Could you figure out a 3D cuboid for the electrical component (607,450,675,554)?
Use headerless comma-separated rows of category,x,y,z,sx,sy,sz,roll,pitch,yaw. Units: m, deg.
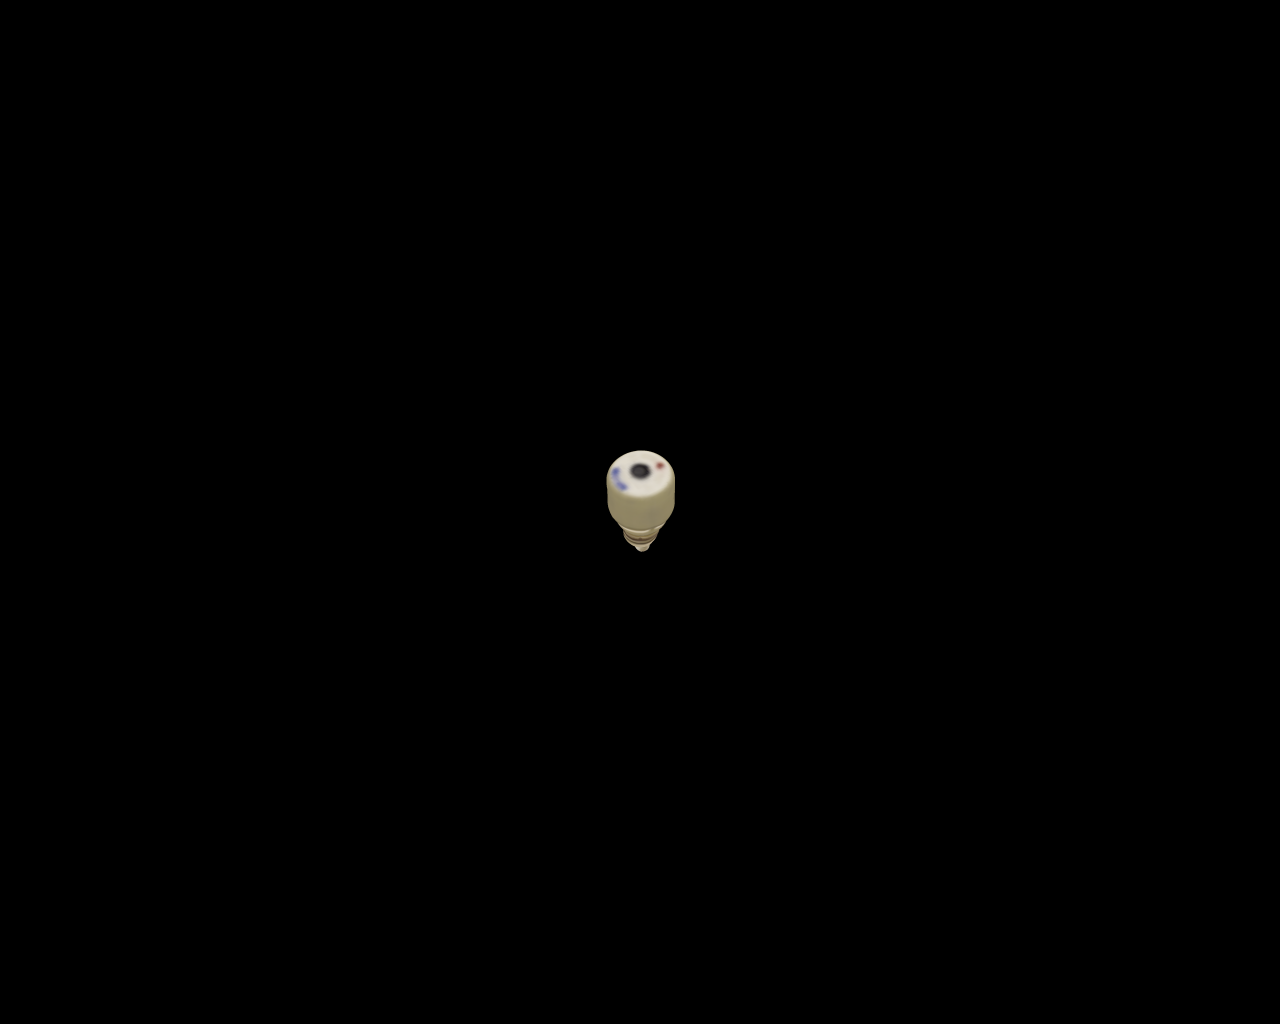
electrical component,0.001,-0.003,0.650,0.040,0.040,0.078,0,-39,0
